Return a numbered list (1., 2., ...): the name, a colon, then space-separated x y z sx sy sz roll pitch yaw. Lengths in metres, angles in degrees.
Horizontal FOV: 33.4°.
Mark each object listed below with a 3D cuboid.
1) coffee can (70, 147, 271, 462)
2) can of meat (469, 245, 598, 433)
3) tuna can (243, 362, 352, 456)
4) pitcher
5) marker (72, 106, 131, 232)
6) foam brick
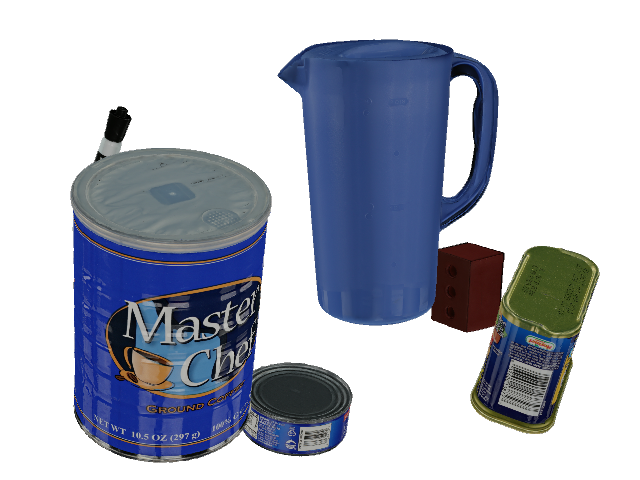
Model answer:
1. coffee can: -0.083 0.034 0.583 0.102 0.140 0.103 5 30 -3
2. can of meat: 0.144 0.062 0.709 0.057 0.084 0.102 19 35 14
3. tuna can: -0.019 0.131 0.829 0.086 0.034 0.086 6 23 -3
4. pitcher: 0.060 -0.054 0.942 0.149 0.243 0.144 14 24 40
5. marker: -0.185 -0.058 0.906 0.020 0.121 0.020 19 23 -9
6. foam brick: 0.148 0.047 1.080 0.051 0.078 0.053 -13 20 -38
